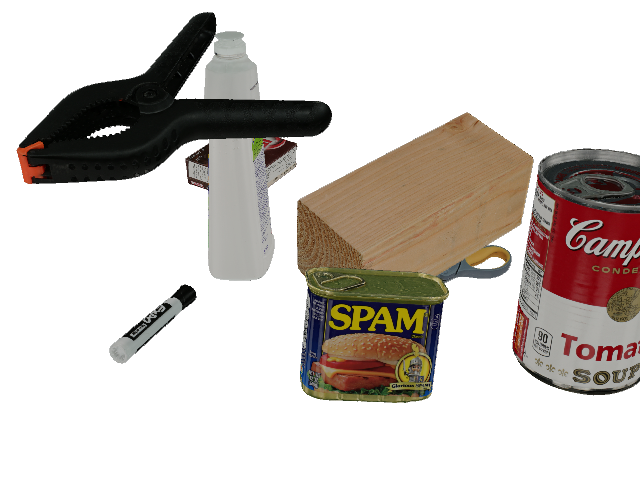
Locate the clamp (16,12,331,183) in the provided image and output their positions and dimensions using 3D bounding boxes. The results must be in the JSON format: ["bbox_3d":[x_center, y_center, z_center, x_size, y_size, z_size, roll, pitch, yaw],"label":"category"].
[{"bbox_3d":[-0.108,-0.087,0.750,0.209,0.036,0.165,-33,51,-30],"label":"clamp"}]

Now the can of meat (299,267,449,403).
[{"bbox_3d":[0.036,0.069,0.775,0.102,0.084,0.057,4,16,-7],"label":"can of meat"}]

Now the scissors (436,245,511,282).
[{"bbox_3d":[0.131,0.026,1.214,0.201,0.016,0.096,-11,41,-33],"label":"scissors"}]

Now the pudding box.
[{"bbox_3d":[-0.094,-0.094,1.289,0.090,0.039,0.113,19,39,25],"label":"pudding box"}]

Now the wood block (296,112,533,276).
[{"bbox_3d":[0.086,-0.024,0.980,0.205,0.090,0.091,-29,51,-27],"label":"wood block"}]

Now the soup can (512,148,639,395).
[{"bbox_3d":[0.133,0.015,0.519,0.068,0.102,0.068,3,27,-1],"label":"soup can"}]

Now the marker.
[{"bbox_3d":[-0.147,0.072,0.960,0.020,0.020,0.121,0,24,28],"label":"marker"}]

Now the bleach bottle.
[{"bbox_3d":[-0.086,-0.089,1.090,0.068,0.251,0.102,1,27,3],"label":"bleach bottle"}]
